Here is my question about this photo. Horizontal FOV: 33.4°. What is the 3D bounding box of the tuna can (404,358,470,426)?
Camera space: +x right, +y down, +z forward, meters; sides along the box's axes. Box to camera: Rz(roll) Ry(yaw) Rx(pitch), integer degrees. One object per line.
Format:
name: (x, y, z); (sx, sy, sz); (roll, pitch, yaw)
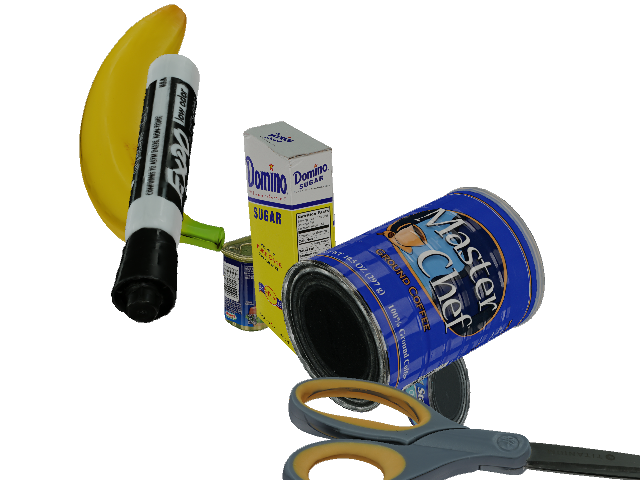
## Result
tuna can: (0.115, 0.149, 1.064); (0.034, 0.086, 0.086); (-7, -4, 33)

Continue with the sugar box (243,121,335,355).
sugar box: (-0.025, -0.002, 0.889); (0.048, 0.176, 0.093); (-16, 26, -23)

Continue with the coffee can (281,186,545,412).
coffee can: (0.060, 0.035, 0.694); (0.140, 0.103, 0.103); (-24, 13, -31)

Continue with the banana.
banana: (-0.099, -0.061, 0.592); (0.069, 0.198, 0.037); (-5, -39, -12)

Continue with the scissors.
scissors: (0.071, 0.105, 0.477); (0.202, 0.016, 0.096); (13, 31, 22)

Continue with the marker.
marker: (-0.052, -0.020, 0.348); (0.020, 0.020, 0.121); (0, 43, -2)

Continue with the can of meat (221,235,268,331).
can of meat: (-0.056, 0.041, 1.131); (0.058, 0.084, 0.101); (19, 26, 41)
